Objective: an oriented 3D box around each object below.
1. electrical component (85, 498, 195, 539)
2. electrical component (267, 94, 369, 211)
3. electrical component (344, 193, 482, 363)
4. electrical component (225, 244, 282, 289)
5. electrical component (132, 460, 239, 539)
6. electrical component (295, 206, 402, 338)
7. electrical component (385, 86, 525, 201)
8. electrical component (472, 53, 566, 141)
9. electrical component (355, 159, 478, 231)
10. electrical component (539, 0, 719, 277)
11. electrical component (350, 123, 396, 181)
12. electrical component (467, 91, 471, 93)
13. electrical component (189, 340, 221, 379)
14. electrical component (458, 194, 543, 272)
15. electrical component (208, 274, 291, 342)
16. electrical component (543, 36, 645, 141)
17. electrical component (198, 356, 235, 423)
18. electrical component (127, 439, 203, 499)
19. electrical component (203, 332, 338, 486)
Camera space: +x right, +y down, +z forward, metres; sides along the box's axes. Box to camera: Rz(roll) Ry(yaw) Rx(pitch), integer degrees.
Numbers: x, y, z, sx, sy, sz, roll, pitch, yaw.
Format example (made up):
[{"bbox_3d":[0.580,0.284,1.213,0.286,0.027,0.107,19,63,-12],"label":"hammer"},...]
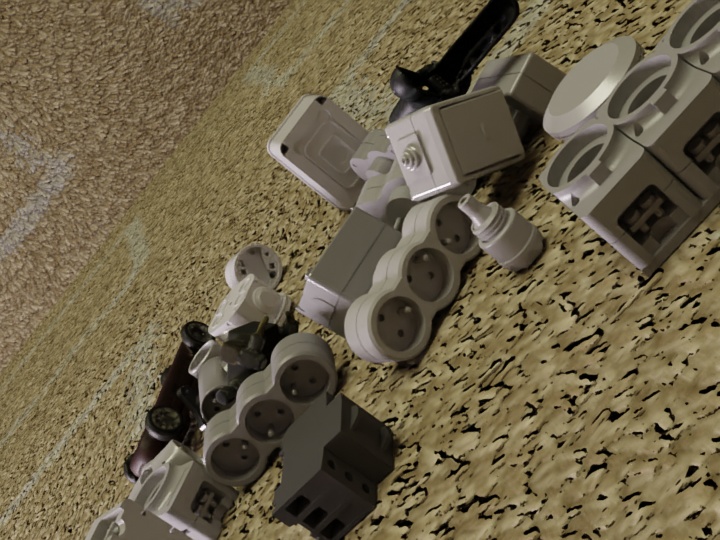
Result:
[{"bbox_3d":[-0.163,0.222,0.812,0.056,0.089,0.050,-37,23,40],"label":"electrical component"},{"bbox_3d":[-0.030,-0.120,1.109,0.078,0.113,0.057,-54,21,-5],"label":"electrical component"},{"bbox_3d":[0.034,0.008,0.799,0.138,0.052,0.074,-58,18,-21],"label":"electrical component"},{"bbox_3d":[-0.120,0.002,1.193,0.055,0.055,0.047,-58,15,-19],"label":"electrical component"},{"bbox_3d":[-0.153,0.197,0.891,0.089,0.056,0.050,-32,27,48],"label":"electrical component"},{"bbox_3d":[0.000,0.000,0.872,0.096,0.061,0.061,-57,-6,-31],"label":"electrical component"},{"bbox_3d":[0.070,-0.094,0.802,0.096,0.061,0.061,-23,3,-39],"label":"electrical component"},{"bbox_3d":[0.120,-0.126,0.856,0.075,0.047,0.083,-62,18,-3],"label":"electrical component"},{"bbox_3d":[0.043,-0.059,0.905,0.138,0.052,0.073,-34,25,44],"label":"electrical component"},{"bbox_3d":[0.177,-0.083,0.604,0.150,0.062,0.089,-49,18,10],"label":"electrical component"},{"bbox_3d":[0.030,-0.096,1.011,0.073,0.052,0.138,-58,18,-16],"label":"electrical component"},{"bbox_3d":[0.100,-0.136,0.936,0.040,0.040,0.078,-48,18,14],"label":"electrical component"},{"bbox_3d":[-0.140,0.098,1.068,0.040,0.046,0.040,-45,19,20],"label":"electrical component"},{"bbox_3d":[0.091,-0.028,0.712,0.035,0.061,0.035,-45,19,20],"label":"electrical component"},{"bbox_3d":[-0.111,0.048,1.083,0.080,0.051,0.080,-45,19,20],"label":"electrical component"},{"bbox_3d":[0.164,-0.109,0.705,0.080,0.051,0.080,-46,19,20],"label":"electrical component"},{"bbox_3d":[-0.118,0.101,1.009,0.079,0.044,0.077,-50,18,6],"label":"electrical component"},{"bbox_3d":[-0.180,0.195,0.984,0.077,0.043,0.079,-54,17,-6],"label":"electrical component"},{"bbox_3d":[-0.075,0.106,0.880,0.138,0.052,0.073,-48,18,12],"label":"electrical component"}]
